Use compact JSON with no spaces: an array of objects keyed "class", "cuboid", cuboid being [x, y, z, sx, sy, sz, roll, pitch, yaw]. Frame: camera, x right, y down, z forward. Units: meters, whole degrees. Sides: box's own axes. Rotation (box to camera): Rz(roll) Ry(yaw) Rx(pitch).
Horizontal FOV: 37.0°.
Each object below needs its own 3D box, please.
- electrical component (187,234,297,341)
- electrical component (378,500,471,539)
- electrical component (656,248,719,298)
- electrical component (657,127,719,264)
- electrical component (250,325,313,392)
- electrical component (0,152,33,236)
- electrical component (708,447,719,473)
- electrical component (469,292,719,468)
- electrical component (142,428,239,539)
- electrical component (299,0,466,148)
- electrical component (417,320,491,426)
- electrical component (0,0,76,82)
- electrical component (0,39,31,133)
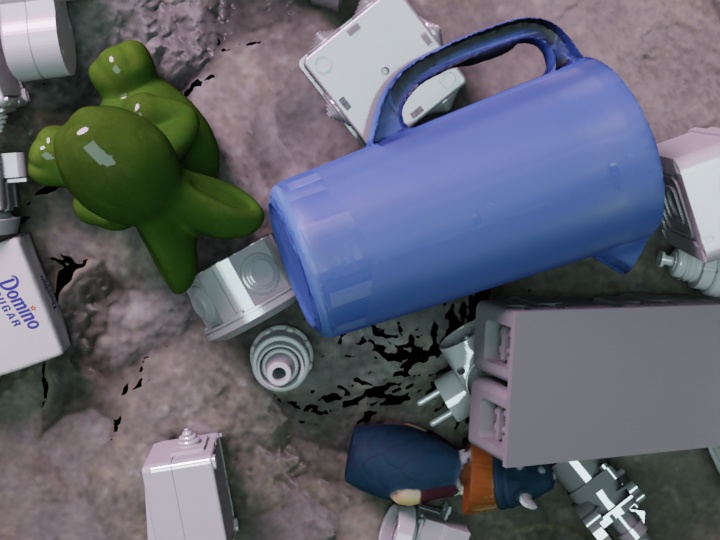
[{"class":"electrical component","cuboid":[-0.083,0.013,0.770,0.080,0.080,0.051,-29,94,2]},{"class":"electrical component","cuboid":[0.047,0.206,0.822,0.055,0.048,0.066,19,97,-13]},{"class":"electrical component","cuboid":[0.260,-0.001,0.800,0.078,0.040,0.040,11,98,-4]},{"class":"electrical component","cuboid":[0.245,-0.056,0.754,0.057,0.113,0.078,-20,99,4]},{"class":"electrical component","cuboid":[-0.058,0.069,0.788,0.048,0.062,0.048,0,99,-2]},{"class":"electrical component","cuboid":[-0.273,-0.052,0.764,0.078,0.058,0.057,-4,96,-2]},{"class":"electrical component","cuboid":[0.309,0.134,0.804,0.061,0.096,0.061,-33,100,-30]},{"class":"electrical component","cuboid":[0.172,0.074,0.770,0.186,0.060,0.105,-1,98,-24]},{"class":"electrical component","cuboid":[-0.130,0.165,0.800,0.061,0.061,0.096,-9,99,-1]},{"class":"electrical component","cuboid":[0.017,-0.141,0.765,0.100,0.048,0.099,-38,99,3]},{"class":"electrical component","cuboid":[0.082,0.088,0.805,0.079,0.044,0.077,-31,99,3]},{"class":"electrical component","cuboid":[-0.212,-0.204,0.744,0.074,0.052,0.138,-7,99,-1]},{"class":"electrical component","cuboid":[-0.277,-0.138,0.747,0.061,0.061,0.096,-19,99,1]}]
